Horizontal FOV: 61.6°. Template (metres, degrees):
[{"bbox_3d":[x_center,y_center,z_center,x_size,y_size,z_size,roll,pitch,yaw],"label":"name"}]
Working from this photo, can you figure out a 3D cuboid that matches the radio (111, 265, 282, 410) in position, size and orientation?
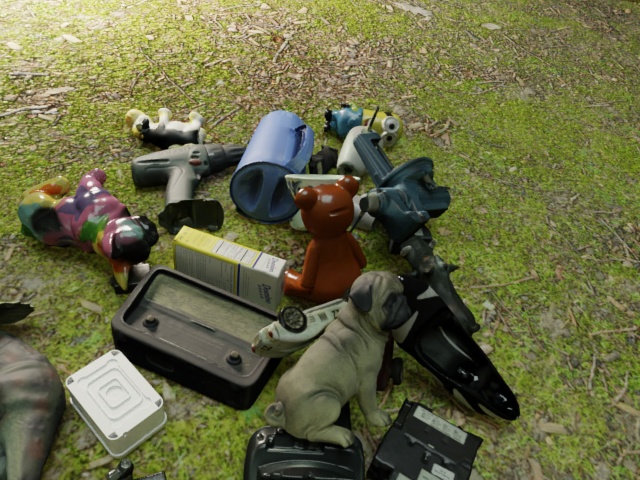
[{"bbox_3d":[-0.169,0.136,0.761,0.230,0.073,0.131,20,44,11],"label":"radio"}]

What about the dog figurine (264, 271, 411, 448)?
[{"bbox_3d":[0.019,0.131,0.650,0.172,0.190,0.121,-9,21,-44],"label":"dog figurine"}]

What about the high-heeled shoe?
[{"bbox_3d":[0.181,0.150,0.715,0.086,0.248,0.145,-45,39,-10],"label":"high-heeled shoe"}]

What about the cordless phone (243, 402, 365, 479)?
[{"bbox_3d":[-0.019,0.250,0.682,0.147,0.088,0.184,5,32,-4],"label":"cordless phone"}]

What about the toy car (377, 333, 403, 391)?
[{"bbox_3d":[0.086,0.144,0.814,0.089,0.053,0.202,0,43,11],"label":"toy car"}]

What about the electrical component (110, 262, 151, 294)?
[{"bbox_3d":[-0.299,0.062,0.852,0.063,0.021,0.094,-8,47,-18],"label":"electrical component"}]

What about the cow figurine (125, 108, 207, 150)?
[{"bbox_3d":[-0.326,-0.219,1.111,0.167,0.068,0.098,6,50,-2],"label":"cow figurine"}]

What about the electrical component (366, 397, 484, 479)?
[{"bbox_3d":[0.126,0.282,0.674,0.115,0.058,0.134,27,46,20],"label":"electrical component"}]

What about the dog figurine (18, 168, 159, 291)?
[{"bbox_3d":[-0.359,-0.009,0.837,0.191,0.108,0.219,-20,45,-20],"label":"dog figurine"}]

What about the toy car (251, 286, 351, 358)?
[{"bbox_3d":[-0.002,0.113,0.732,0.202,0.073,0.056,-13,68,-39],"label":"toy car"}]

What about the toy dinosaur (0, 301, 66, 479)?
[{"bbox_3d":[-0.392,0.180,0.653,0.405,0.131,0.192,39,51,19],"label":"toy dinosaur"}]

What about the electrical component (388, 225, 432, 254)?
[{"bbox_3d":[0.165,0.001,0.981,0.075,0.047,0.119,0,45,-9],"label":"electrical component"}]

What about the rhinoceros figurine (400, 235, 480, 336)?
[{"bbox_3d":[0.181,0.080,0.857,0.073,0.112,0.190,-11,55,-18],"label":"rhinoceros figurine"}]

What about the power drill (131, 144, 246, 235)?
[{"bbox_3d":[-0.229,-0.108,1.001,0.232,0.085,0.207,-7,50,-15],"label":"power drill"}]

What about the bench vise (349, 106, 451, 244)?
[{"bbox_3d":[0.121,-0.109,0.956,0.223,0.128,0.241,-14,64,-33],"label":"bench vise"}]

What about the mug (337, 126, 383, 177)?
[{"bbox_3d":[0.087,-0.168,1.131,0.109,0.081,0.107,39,54,-10],"label":"mug"}]

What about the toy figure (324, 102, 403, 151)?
[{"bbox_3d":[0.100,-0.264,1.224,0.180,0.082,0.089,10,45,3],"label":"toy figure"}]

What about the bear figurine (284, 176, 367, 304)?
[{"bbox_3d":[0.001,-0.002,0.825,0.120,0.195,0.132,-24,23,-28],"label":"bear figurine"}]

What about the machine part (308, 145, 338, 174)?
[{"bbox_3d":[0.005,-0.148,1.097,0.039,0.084,0.139,-4,30,21],"label":"machine part"}]

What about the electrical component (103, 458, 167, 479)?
[{"bbox_3d":[-0.206,0.299,0.605,0.078,0.045,0.102,-8,46,-16],"label":"electrical component"}]
